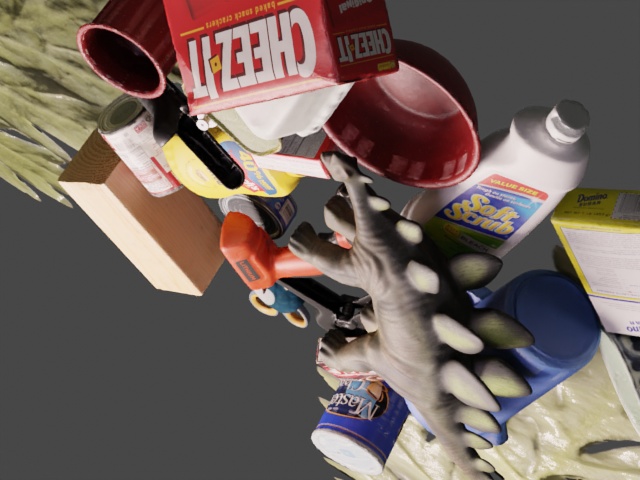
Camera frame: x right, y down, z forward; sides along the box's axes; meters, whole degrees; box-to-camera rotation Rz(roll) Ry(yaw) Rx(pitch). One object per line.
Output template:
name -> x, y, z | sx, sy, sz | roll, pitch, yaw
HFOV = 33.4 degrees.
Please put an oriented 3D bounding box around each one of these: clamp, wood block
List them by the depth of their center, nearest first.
clamp -> -0.136, -0.116, 1.050 | 0.120, 0.039, 0.171 | 44, -168, -43
wood block -> -0.204, -0.034, 1.283 | 0.090, 0.090, 0.206 | 6, 145, 40
clamp -> 0.043, 0.086, 1.289 | 0.165, 0.036, 0.210 | 8, 155, 23

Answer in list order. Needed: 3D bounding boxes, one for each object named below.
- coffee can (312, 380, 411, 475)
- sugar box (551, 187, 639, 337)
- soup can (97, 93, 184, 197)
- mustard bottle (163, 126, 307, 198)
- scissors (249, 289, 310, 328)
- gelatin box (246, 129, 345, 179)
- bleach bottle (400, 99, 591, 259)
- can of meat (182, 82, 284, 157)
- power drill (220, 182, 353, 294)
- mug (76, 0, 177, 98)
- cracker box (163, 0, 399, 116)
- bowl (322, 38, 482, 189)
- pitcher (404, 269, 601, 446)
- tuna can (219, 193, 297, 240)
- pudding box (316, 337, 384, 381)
coffee can -> 0.065, 0.222, 1.402 | 0.103, 0.140, 0.103 | 23, 153, 13
sugar box -> 0.281, 0.024, 0.959 | 0.093, 0.048, 0.176 | 7, 149, 38
soup can -> -0.188, -0.106, 1.169 | 0.069, 0.068, 0.102 | 5, 143, 40
mustard bottle -> -0.072, -0.085, 1.102 | 0.192, 0.058, 0.096 | 2, 138, 42
scissors -> -0.084, 0.050, 1.392 | 0.096, 0.016, 0.201 | 1, 141, 44
gelatin box -> -0.015, -0.098, 1.007 | 0.089, 0.073, 0.030 | 10, 148, 34
bleach bottle -> 0.156, -0.050, 0.936 | 0.102, 0.068, 0.251 | 31, 151, -1
can of meat -> -0.060, -0.141, 0.965 | 0.102, 0.084, 0.058 | 42, 151, -23
power drill -> -0.007, 0.001, 1.138 | 0.188, 0.057, 0.184 | -1, 146, 21
mug -> -0.171, -0.191, 0.991 | 0.117, 0.081, 0.093 | -7, 136, 50
cracker box -> -0.046, -0.204, 0.743 | 0.164, 0.071, 0.214 | -4, 102, 47
bowl -> 0.072, -0.117, 0.904 | 0.162, 0.055, 0.162 | 25, 152, 14
pitcher -> 0.184, 0.114, 1.133 | 0.149, 0.145, 0.243 | 18, 151, -11
tuna can -> -0.071, -0.038, 1.207 | 0.086, 0.033, 0.086 | 23, 152, 13
pudding box -> 0.063, 0.148, 1.325 | 0.114, 0.039, 0.090 | -5, 158, 21
